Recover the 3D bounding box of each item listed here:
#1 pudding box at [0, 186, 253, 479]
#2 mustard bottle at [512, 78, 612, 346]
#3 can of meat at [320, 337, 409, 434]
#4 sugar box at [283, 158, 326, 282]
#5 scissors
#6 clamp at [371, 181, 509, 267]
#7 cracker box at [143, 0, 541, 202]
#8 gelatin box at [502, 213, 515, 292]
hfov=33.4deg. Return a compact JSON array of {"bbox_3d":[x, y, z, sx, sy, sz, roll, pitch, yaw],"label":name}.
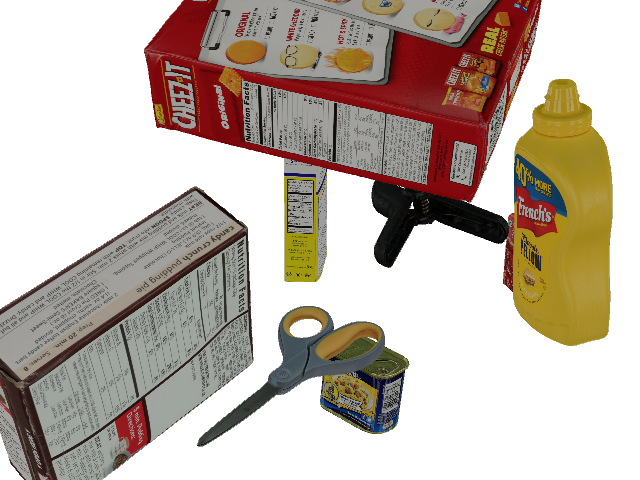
[{"bbox_3d":[-0.079,0.043,0.432,0.039,0.090,0.113,34,55,28],"label":"pudding box"},{"bbox_3d":[0.176,-0.025,0.783,0.058,0.192,0.096,-12,28,-12],"label":"mustard bottle"},{"bbox_3d":[0.048,0.165,1.234,0.102,0.084,0.057,25,30,36],"label":"can of meat"},{"bbox_3d":[-0.017,-0.048,1.243,0.048,0.176,0.093,1,22,7],"label":"sugar box"},{"bbox_3d":[-0.037,0.098,0.838,0.201,0.016,0.096,-19,36,-35],"label":"scissors"},{"bbox_3d":[0.103,-0.032,0.988,0.120,0.039,0.171,-3,33,-2],"label":"clamp"},{"bbox_3d":[0.020,-0.119,0.689,0.214,0.072,0.164,14,46,14],"label":"cracker box"},{"bbox_3d":[0.229,0.023,1.152,0.030,0.089,0.073,-10,29,-18],"label":"gelatin box"}]
